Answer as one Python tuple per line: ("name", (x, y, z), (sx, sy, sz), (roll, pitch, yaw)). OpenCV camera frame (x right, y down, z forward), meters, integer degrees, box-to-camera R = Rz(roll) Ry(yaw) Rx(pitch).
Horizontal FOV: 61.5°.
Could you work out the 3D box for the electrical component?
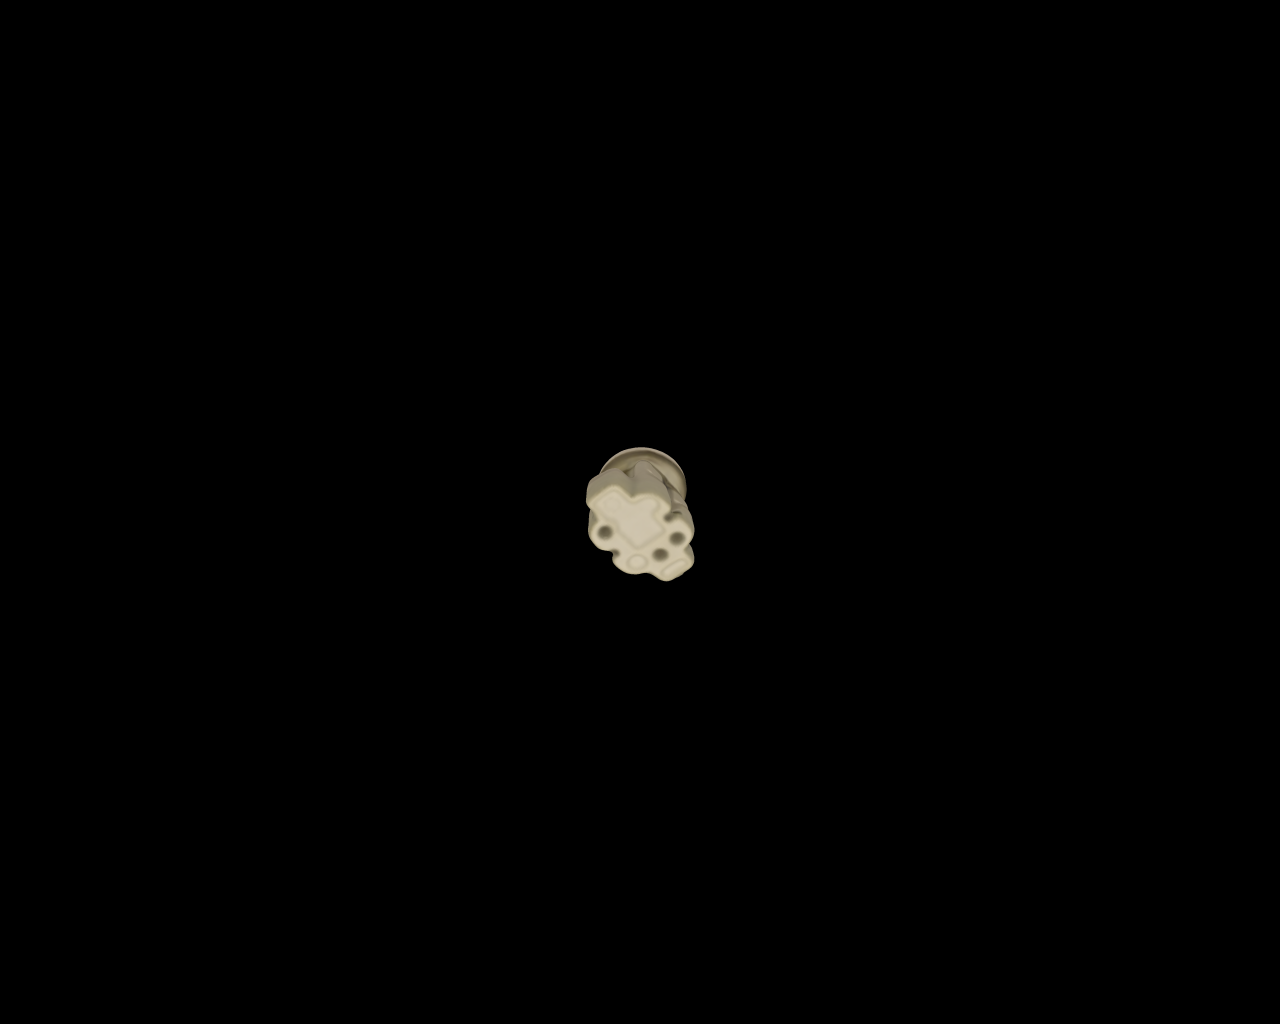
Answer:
("electrical component", (0.001, -0.003, 0.650), (0.058, 0.078, 0.057), (-33, 28, 20))
